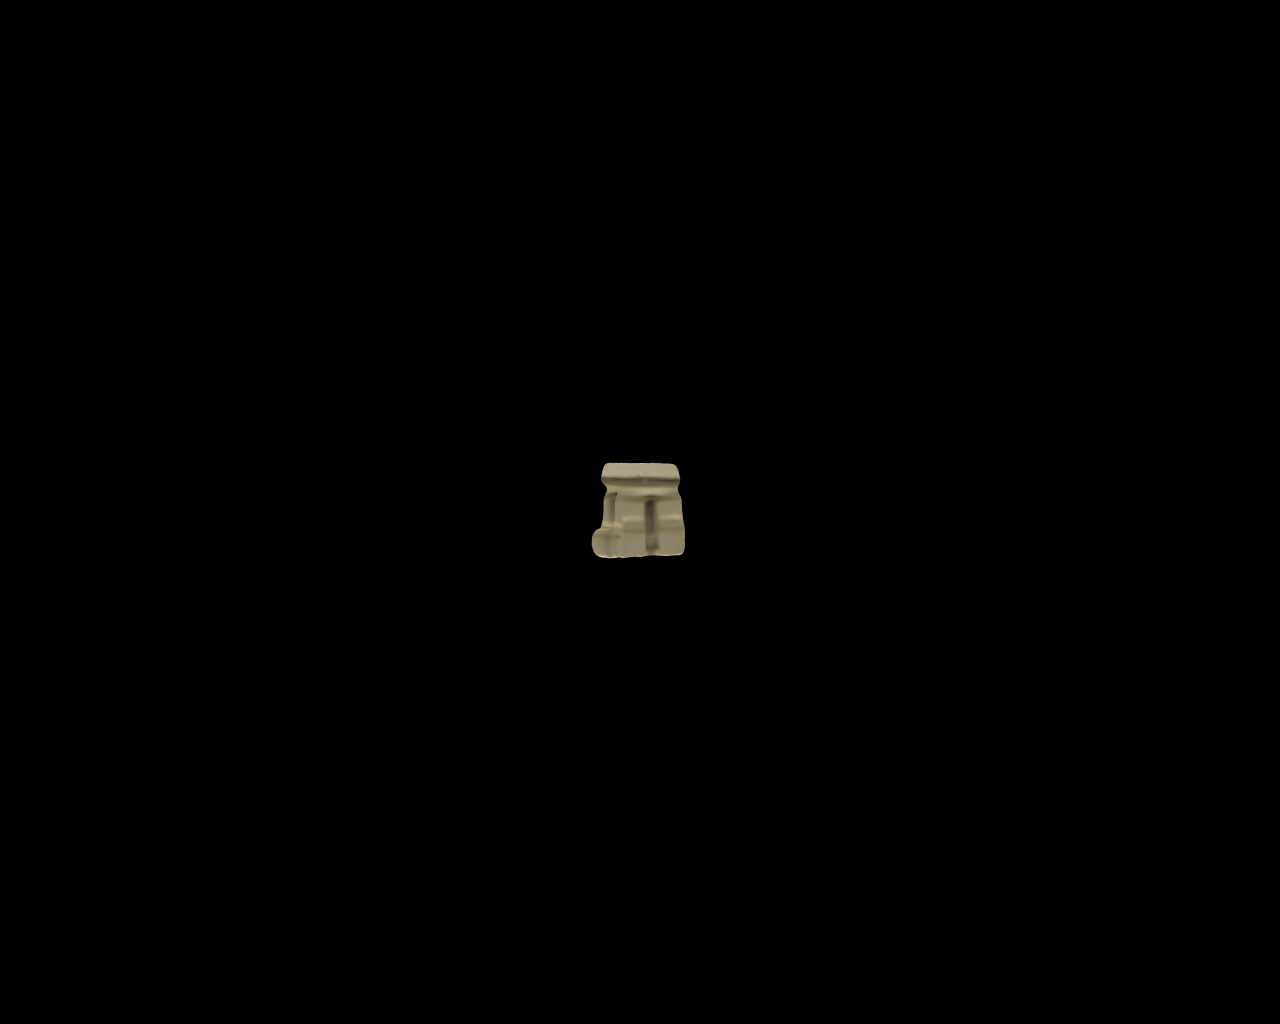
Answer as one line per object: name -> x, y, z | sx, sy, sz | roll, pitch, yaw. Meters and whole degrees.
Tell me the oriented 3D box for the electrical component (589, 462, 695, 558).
electrical component -> 0.001, -0.003, 0.650 | 0.066, 0.055, 0.048 | -2, 4, -23
